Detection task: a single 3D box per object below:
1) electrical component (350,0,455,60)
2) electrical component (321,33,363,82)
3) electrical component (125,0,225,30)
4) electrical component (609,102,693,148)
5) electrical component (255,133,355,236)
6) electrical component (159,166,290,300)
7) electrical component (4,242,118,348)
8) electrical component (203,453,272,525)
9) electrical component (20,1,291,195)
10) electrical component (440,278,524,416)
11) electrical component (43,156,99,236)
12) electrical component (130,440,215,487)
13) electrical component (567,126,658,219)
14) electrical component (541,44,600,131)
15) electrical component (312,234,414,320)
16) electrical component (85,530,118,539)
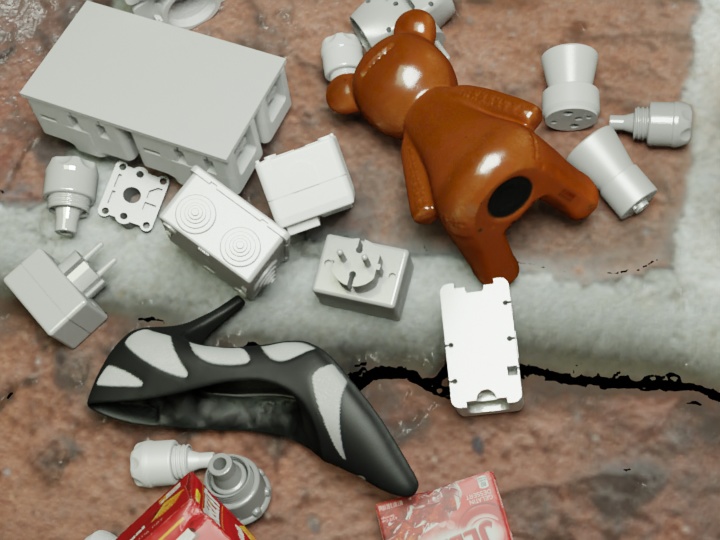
[{"bbox_3d":[0.044,-0.196,0.883,0.077,0.043,0.079,-32,70,-2],"label":"electrical component"},{"bbox_3d":[-0.012,-0.162,0.887,0.035,0.035,0.061,-10,74,6],"label":"electrical component"},{"bbox_3d":[-0.119,-0.280,0.905,0.186,0.105,0.060,-29,70,0],"label":"electrical component"},{"bbox_3d":[0.224,-0.113,0.831,0.061,0.035,0.035,4,73,13],"label":"electrical component"},{"bbox_3d":[-0.039,-0.067,0.837,0.062,0.096,0.061,-19,98,3],"label":"electrical component"},{"bbox_3d":[-0.102,-0.025,0.818,0.100,0.099,0.048,36,79,3],"label":"electrical component"},{"bbox_3d":[-0.229,0.010,0.860,0.077,0.047,0.066,-43,71,-6],"label":"electrical component"},{"bbox_3d":[-0.093,0.154,0.780,0.048,0.062,0.048,-6,54,8],"label":"electrical component"},{"bbox_3d":[-0.162,-0.139,0.879,0.186,0.060,0.105,19,63,15],"label":"electrical component"},{"bbox_3d":[0.090,0.058,0.785,0.050,0.055,0.089,-7,74,9],"label":"electrical component"},{"bbox_3d":[-0.240,-0.060,0.887,0.043,0.043,0.062,-1,74,9],"label":"electrical component"},{"bbox_3d":[-0.139,0.144,0.808,0.061,0.035,0.035,-5,71,6],"label":"electrical component"},{"bbox_3d":[0.195,-0.072,0.820,0.044,0.044,0.065,-36,75,-3],"label":"electrical component"},{"bbox_3d":[0.165,-0.143,0.845,0.045,0.045,0.055,-1,72,9],"label":"electrical component"},{"bbox_3d":[0.000,0.000,0.809,0.066,0.076,0.047,12,75,13],"label":"electrical component"},{"bbox_3d":[-0.184,0.231,0.764,0.051,0.080,0.080,-33,70,4],"label":"electrical component"}]
